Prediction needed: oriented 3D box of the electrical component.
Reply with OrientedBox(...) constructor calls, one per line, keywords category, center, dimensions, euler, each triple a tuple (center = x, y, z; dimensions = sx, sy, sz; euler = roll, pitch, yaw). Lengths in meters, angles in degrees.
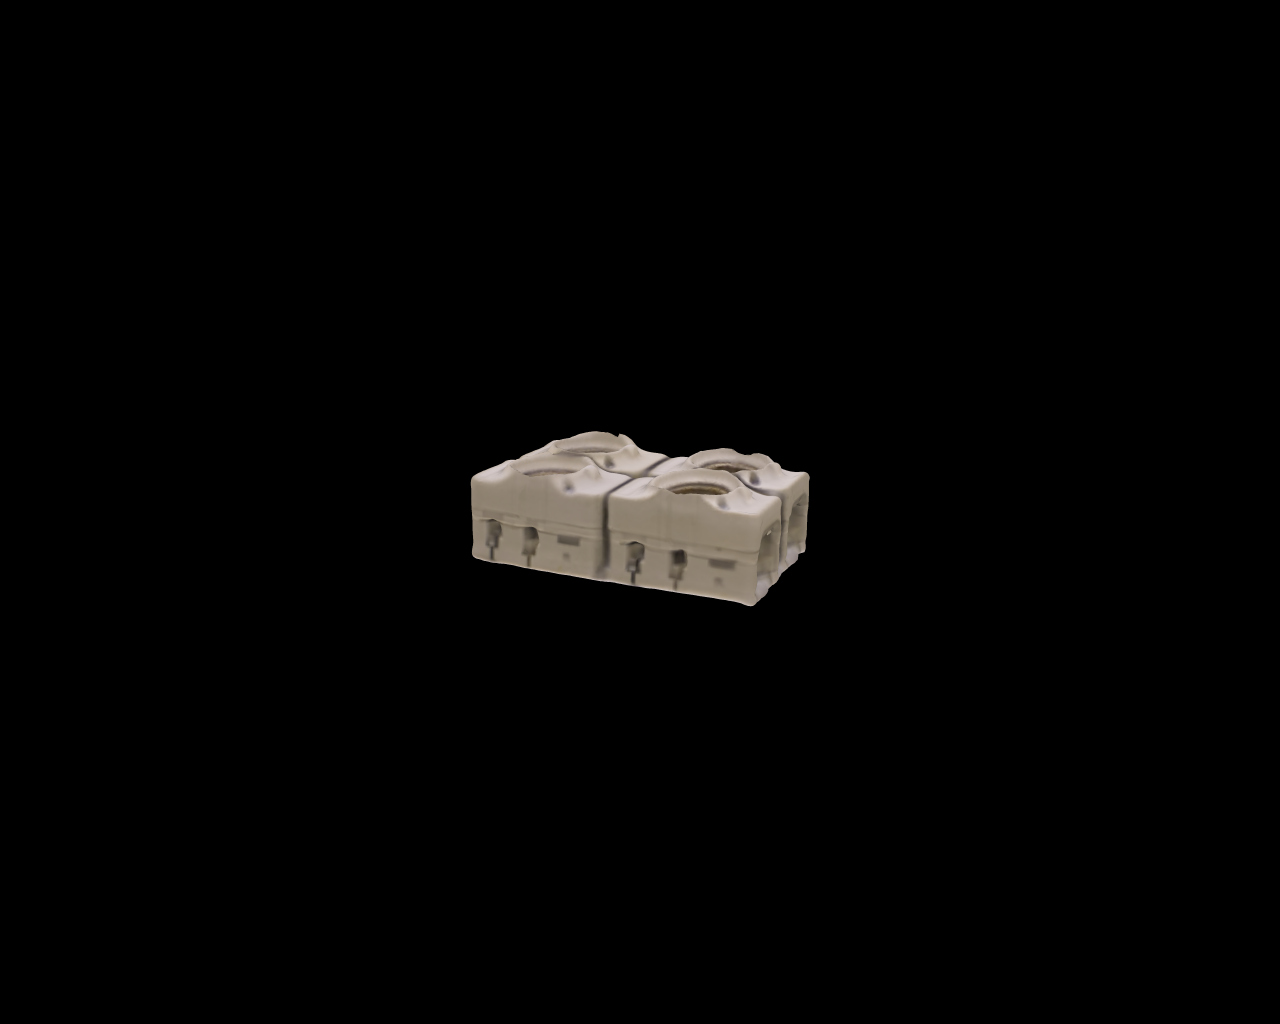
OrientedBox(category="electrical component", center=(0.001, -0.003, 0.650), dimensions=(0.186, 0.060, 0.105), euler=(8, 20, 24))
